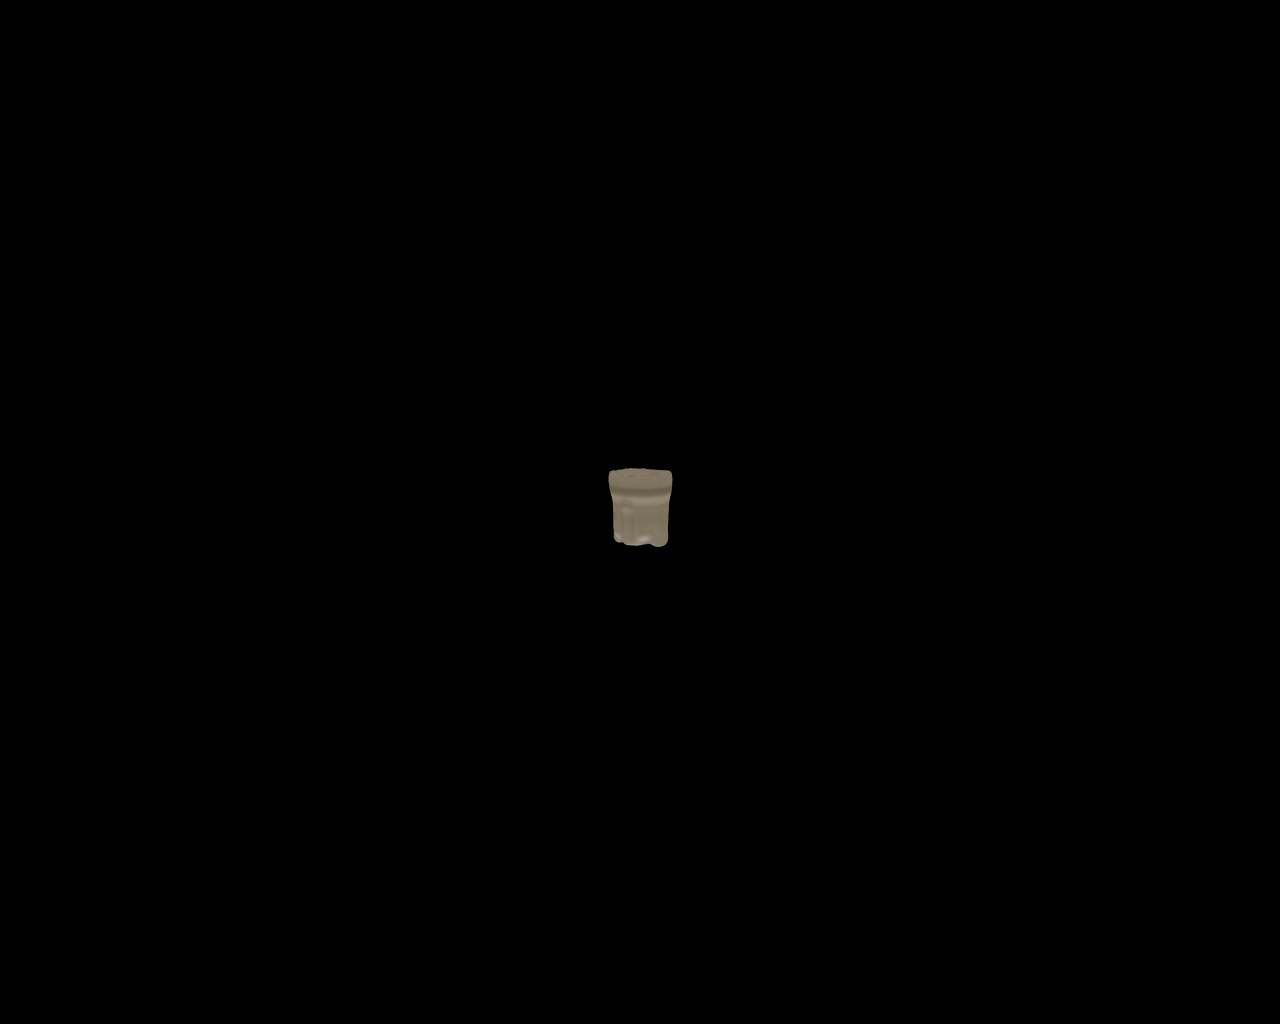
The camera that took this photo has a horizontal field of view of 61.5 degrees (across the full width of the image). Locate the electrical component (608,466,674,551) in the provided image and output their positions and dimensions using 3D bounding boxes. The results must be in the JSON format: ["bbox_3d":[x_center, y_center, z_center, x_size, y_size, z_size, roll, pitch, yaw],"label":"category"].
[{"bbox_3d":[0.001,-0.003,0.650,0.040,0.046,0.040,0,10,0],"label":"electrical component"}]
